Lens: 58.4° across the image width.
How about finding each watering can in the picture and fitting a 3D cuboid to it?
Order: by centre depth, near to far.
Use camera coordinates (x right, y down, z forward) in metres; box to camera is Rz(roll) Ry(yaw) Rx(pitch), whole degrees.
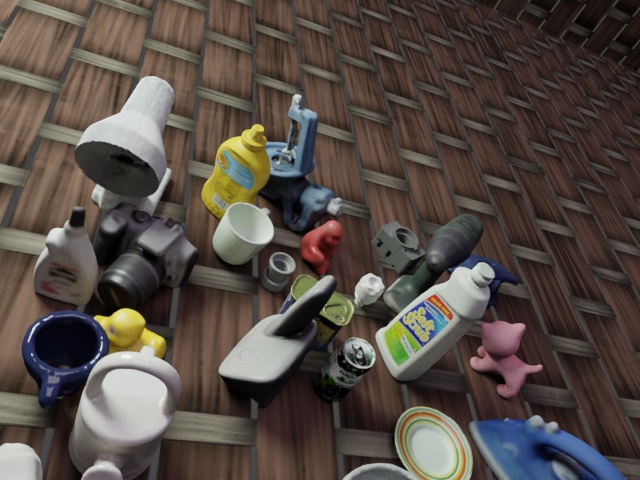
[{"bbox_3d":[-0.207,0.189,0.620,0.101,0.194,0.172,3,49,-28],"label":"watering can"}]

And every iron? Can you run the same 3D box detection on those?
[{"bbox_3d":[0.360,0.339,0.856,0.258,0.141,0.119,41,42,10],"label":"iron"}]

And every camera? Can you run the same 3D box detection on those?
[{"bbox_3d":[-0.263,0.025,0.815,0.143,0.100,0.137,31,41,-1],"label":"camera"}]

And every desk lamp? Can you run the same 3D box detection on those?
[{"bbox_3d":[-0.283,-0.129,0.867,0.118,0.213,0.203,21,42,-12],"label":"desk lamp"}]

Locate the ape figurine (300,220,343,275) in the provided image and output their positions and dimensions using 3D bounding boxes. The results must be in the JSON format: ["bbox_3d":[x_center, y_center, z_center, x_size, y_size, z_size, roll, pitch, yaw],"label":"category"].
[{"bbox_3d":[0.009,0.004,1.008,0.078,0.092,0.076,-21,63,-42],"label":"ape figurine"}]

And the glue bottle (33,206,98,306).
[{"bbox_3d":[-0.320,0.017,0.734,0.078,0.173,0.037,17,43,-16],"label":"glue bottle"}]

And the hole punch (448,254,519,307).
[{"bbox_3d":[0.322,0.065,1.138,0.109,0.091,0.101,12,45,-21],"label":"hole punch"}]

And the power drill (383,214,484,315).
[{"bbox_3d":[0.198,0.046,0.992,0.075,0.208,0.230,41,42,10],"label":"power drill"}]

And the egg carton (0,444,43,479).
[{"bbox_3d":[-0.327,0.276,0.557,0.107,0.069,0.150,1,50,-30],"label":"egg carton"}]

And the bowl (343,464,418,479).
[{"bbox_3d":[0.073,0.370,0.704,0.168,0.074,0.167,17,43,-16],"label":"bowl"}]

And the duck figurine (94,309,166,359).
[{"bbox_3d":[-0.248,0.124,0.739,0.105,0.086,0.077,14,44,-19],"label":"duck figurine"}]

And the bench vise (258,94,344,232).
[{"bbox_3d":[-0.029,-0.138,1.025,0.207,0.219,0.121,29,41,-3],"label":"bench vise"}]

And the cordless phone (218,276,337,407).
[{"bbox_3d":[-0.050,0.128,0.781,0.094,0.185,0.148,35,41,4],"label":"cordless phone"}]

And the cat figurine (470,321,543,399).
[{"bbox_3d":[0.324,0.194,0.993,0.127,0.117,0.067,42,42,12],"label":"cat figurine"}]

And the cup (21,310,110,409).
[{"bbox_3d":[-0.303,0.155,0.669,0.092,0.095,0.117,16,43,-17],"label":"cup"}]
